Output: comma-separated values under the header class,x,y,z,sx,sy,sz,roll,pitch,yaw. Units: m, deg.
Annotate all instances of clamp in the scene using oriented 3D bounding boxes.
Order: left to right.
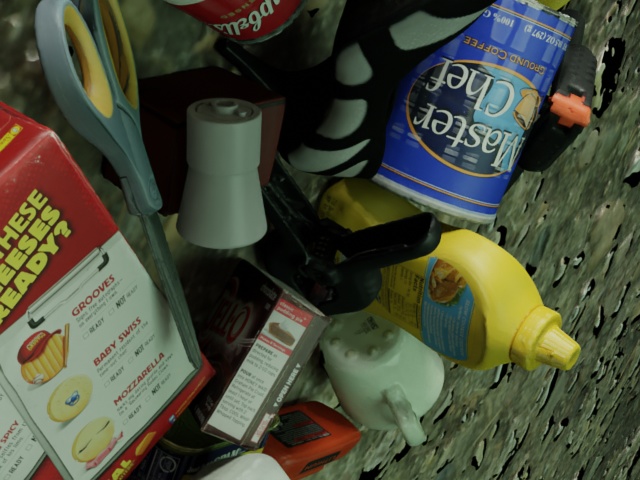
class,x,y,z,sx,sy,sz,roll,pitch,yaw
clamp,-0.004,0.001,0.655,0.039,0.120,0.172,-58,180,-28
clamp,0.171,-0.107,0.788,0.210,0.036,0.164,-69,-178,-88

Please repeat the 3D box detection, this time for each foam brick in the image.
class,x,y,z,sx,sy,sz,roll,pitch,yaw
foam brick,-0.065,-0.053,0.553,0.078,0.053,0.051,-21,131,-45

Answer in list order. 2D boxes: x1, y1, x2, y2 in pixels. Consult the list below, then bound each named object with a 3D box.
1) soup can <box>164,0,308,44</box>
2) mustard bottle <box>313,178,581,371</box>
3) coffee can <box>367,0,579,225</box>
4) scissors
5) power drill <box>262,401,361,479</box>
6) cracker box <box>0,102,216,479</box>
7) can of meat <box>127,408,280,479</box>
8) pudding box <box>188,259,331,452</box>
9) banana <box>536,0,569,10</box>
class,x,y,z,sx,sy,sz,roll,pitch,yaw
soup can,-0.055,-0.138,0.484,0.102,0.069,0.068,18,100,-58
mustard bottle,0.083,0.032,0.700,0.058,0.192,0.096,-35,141,-36
coffee can,0.093,-0.094,0.698,0.102,0.103,0.140,3,112,-56
scissors,-0.087,-0.026,0.474,0.096,0.016,0.202,-49,128,-77
power drill,-0.035,0.218,0.812,0.184,0.057,0.188,-4,118,-54
cracker box,-0.154,0.059,0.501,0.164,0.072,0.213,-49,146,-19
can of meat,-0.083,0.145,0.686,0.101,0.058,0.084,-6,122,-53
pudding box,-0.044,0.065,0.632,0.039,0.114,0.090,30,89,-20
banana,0.171,-0.232,0.730,0.037,0.069,0.198,-101,-150,-75
